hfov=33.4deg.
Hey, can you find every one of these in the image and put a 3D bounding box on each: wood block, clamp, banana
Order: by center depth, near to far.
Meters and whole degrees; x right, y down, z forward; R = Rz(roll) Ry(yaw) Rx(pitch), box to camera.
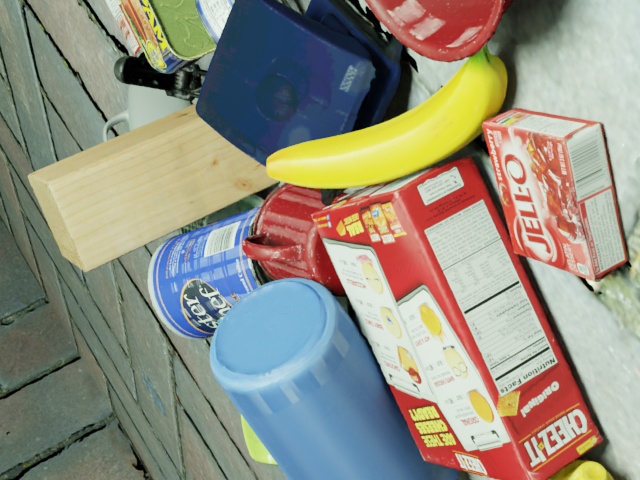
[{"bbox_3d":[0.049,-0.070,0.665,0.069,0.037,0.198,38,137,-22],"label":"banana"},{"bbox_3d":[-0.138,-0.152,0.999,0.172,0.120,0.039,-149,76,-71],"label":"clamp"},{"bbox_3d":[-0.157,-0.059,1.016,0.091,0.205,0.090,19,132,62],"label":"wood block"}]

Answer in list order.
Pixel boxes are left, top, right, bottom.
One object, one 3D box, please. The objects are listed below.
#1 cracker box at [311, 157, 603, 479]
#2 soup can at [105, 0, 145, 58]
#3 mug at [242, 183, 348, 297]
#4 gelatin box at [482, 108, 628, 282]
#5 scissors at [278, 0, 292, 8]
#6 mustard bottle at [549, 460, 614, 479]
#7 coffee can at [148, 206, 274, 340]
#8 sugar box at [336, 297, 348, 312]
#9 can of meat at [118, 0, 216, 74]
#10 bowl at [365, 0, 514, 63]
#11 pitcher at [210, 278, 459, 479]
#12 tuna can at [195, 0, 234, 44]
[{"bbox_3d":[0.090,0.056,0.754,0.213,0.072,0.164,64,160,-5],"label":"cracker box"},{"bbox_3d":[-0.169,-0.232,1.036,0.102,0.068,0.069,63,160,4],"label":"soup can"},{"bbox_3d":[-0.006,0.001,0.863,0.082,0.117,0.093,17,109,57],"label":"mug"},{"bbox_3d":[0.133,-0.027,0.608,0.073,0.030,0.089,26,137,59],"label":"gelatin box"},{"bbox_3d":[-0.044,-0.210,0.824,0.201,0.016,0.096,53,-170,-20],"label":"scissors"},{"bbox_3d":[0.172,0.208,0.755,0.096,0.058,0.192,50,156,31],"label":"mustard bottle"},{"bbox_3d":[-0.074,0.029,0.969,0.141,0.102,0.103,-17,100,42],"label":"coffee can"},{"bbox_3d":[-0.037,0.078,1.057,0.176,0.048,0.093,7,102,59],"label":"sugar box"},{"bbox_3d":[-0.124,-0.193,0.881,0.102,0.057,0.084,65,160,-7],"label":"can of meat"},{"bbox_3d":[0.065,-0.178,0.554,0.162,0.055,0.162,50,156,32],"label":"bowl"},{"bbox_3d":[0.005,0.140,0.876,0.145,0.149,0.242,-83,-30,-44],"label":"pitcher"},{"bbox_3d":[-0.056,-0.166,0.819,0.086,0.034,0.086,43,-156,-26],"label":"tuna can"}]
